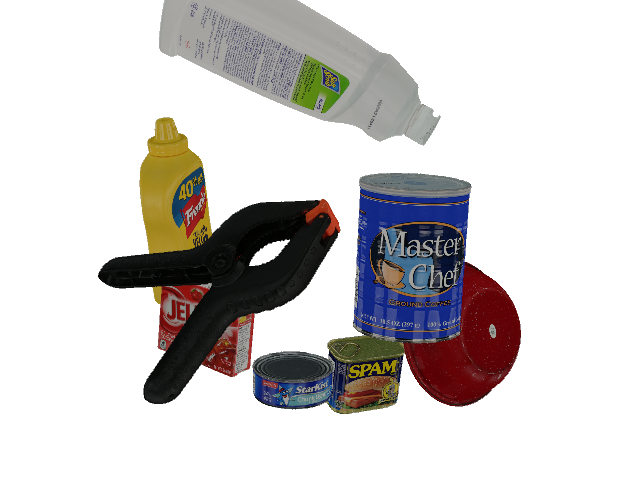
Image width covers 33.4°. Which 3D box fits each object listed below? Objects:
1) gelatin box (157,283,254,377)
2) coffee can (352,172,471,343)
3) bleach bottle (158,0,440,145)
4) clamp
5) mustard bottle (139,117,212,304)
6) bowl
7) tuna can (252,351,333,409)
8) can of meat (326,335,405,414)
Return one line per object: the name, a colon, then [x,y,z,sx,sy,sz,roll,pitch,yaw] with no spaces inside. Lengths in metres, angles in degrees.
gelatin box: [-0.101,0.071,0.938,0.089,0.073,0.030,17,21,30]
coffee can: [0.084,0.014,0.991,0.103,0.140,0.103,2,11,-1]
bleach bottle: [-0.015,-0.150,0.918,0.251,0.068,0.103,30,-35,6]
clamp: [-0.063,0.033,0.710,0.171,0.120,0.039,-25,-30,8]
mustard bottle: [-0.151,-0.035,1.117,0.058,0.192,0.096,5,25,21]
bowl: [0.166,0.099,1.155,0.161,0.162,0.055,0,-6,-37]
tuna can: [-0.030,0.148,1.132,0.086,0.034,0.086,1,14,0]
can of meat: [0.057,0.175,1.402,0.102,0.084,0.057,-5,25,-22]
